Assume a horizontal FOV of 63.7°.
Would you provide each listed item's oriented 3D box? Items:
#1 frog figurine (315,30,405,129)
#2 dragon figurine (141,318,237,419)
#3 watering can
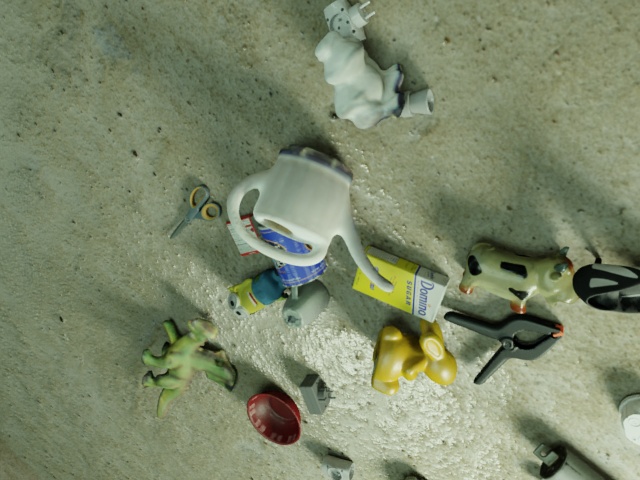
[{"bbox_3d":[0.053,-0.264,0.859,0.159,0.139,0.122,19,-16,-21],"label":"frog figurine"},{"bbox_3d":[-0.346,0.362,1.401,0.243,0.402,0.124,12,29,13],"label":"dragon figurine"},{"bbox_3d":[0.003,-0.049,0.973,0.347,0.227,0.103,22,-14,-2],"label":"watering can"}]
